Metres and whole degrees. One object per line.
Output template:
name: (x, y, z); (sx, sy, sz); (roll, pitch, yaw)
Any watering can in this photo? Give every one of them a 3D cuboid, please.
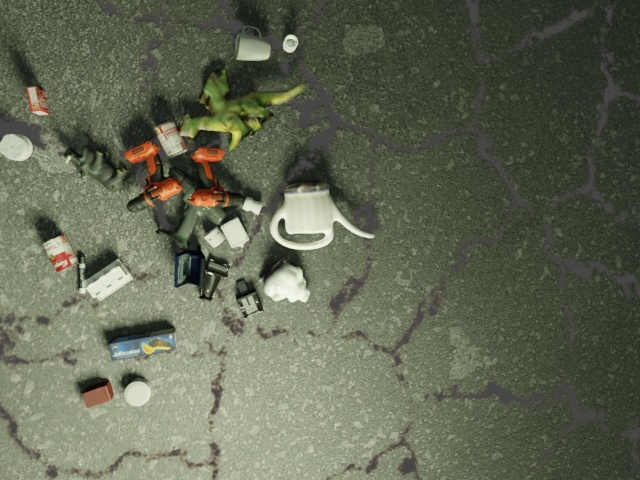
watering can: (0.005, -0.086, 1.702); (0.348, 0.104, 0.223); (-5, 94, -9)

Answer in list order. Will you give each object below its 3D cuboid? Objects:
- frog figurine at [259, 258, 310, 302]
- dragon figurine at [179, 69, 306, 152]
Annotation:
frog figurine: (-0.105, 0.150, 1.693); (0.159, 0.121, 0.139); (45, 67, 1)
dragon figurine: (-0.267, -0.442, 1.637); (0.412, 0.122, 0.242); (-42, 92, -6)
